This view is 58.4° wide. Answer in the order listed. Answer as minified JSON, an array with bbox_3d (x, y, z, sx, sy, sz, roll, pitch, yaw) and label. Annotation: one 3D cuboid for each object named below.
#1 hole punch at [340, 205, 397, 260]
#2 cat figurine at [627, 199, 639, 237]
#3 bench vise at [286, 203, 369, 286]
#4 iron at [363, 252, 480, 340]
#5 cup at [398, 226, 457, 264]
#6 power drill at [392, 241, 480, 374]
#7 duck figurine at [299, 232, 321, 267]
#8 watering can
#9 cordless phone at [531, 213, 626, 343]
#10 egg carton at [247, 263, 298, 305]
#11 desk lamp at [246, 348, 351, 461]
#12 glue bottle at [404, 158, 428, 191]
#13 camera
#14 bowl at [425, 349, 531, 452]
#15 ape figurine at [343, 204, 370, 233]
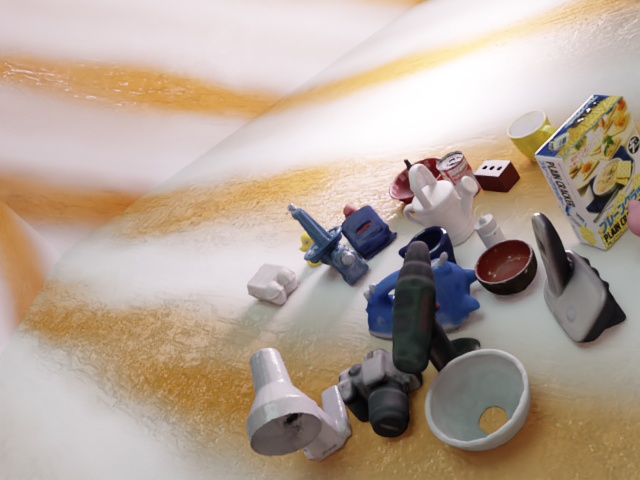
[{"bbox_3d":[0.118,-0.022,1.423,0.108,0.091,0.101,-39,27,1],"label":"hole punch"},{"bbox_3d":[0.516,-0.009,0.884,0.067,0.118,0.128,-19,33,33],"label":"cat figurine"},{"bbox_3d":[0.019,-0.004,1.377,0.206,0.220,0.122,1,47,52],"label":"bench vise"},{"bbox_3d":[0.171,0.108,1.106,0.257,0.142,0.118,-23,32,29],"label":"iron"},{"bbox_3d":[0.230,0.037,1.192,0.117,0.095,0.092,-19,33,34],"label":"cup"},{"bbox_3d":[0.188,0.144,0.958,0.075,0.209,0.230,-19,34,34],"label":"power drill"},{"bbox_3d":[-0.013,0.008,1.546,0.105,0.086,0.077,-48,29,-17],"label":"duck figurine"},{"bbox_3d":[0.256,-0.086,1.238,0.172,0.194,0.101,-30,29,18],"label":"watering can"},{"bbox_3d":[0.379,0.054,0.883,0.094,0.185,0.147,-34,28,11],"label":"cordless phone"},{"bbox_3d":[-0.129,0.118,1.541,0.149,0.069,0.107,3,49,53],"label":"egg carton"},{"bbox_3d":[-0.045,0.299,1.006,0.118,0.214,0.203,-35,28,9],"label":"desk lamp"},{"bbox_3d":[0.240,-0.123,1.337,0.037,0.173,0.078,-12,38,41],"label":"glue bottle"},{"bbox_3d":[0.099,0.270,0.996,0.143,0.101,0.137,-28,29,21],"label":"camera"},{"bbox_3d":[0.248,0.253,0.867,0.167,0.075,0.167,-29,29,18],"label":"bowl"},{"bbox_3d":[0.091,-0.055,1.507,0.077,0.092,0.076,-10,39,44],"label":"ape figurine"}]
